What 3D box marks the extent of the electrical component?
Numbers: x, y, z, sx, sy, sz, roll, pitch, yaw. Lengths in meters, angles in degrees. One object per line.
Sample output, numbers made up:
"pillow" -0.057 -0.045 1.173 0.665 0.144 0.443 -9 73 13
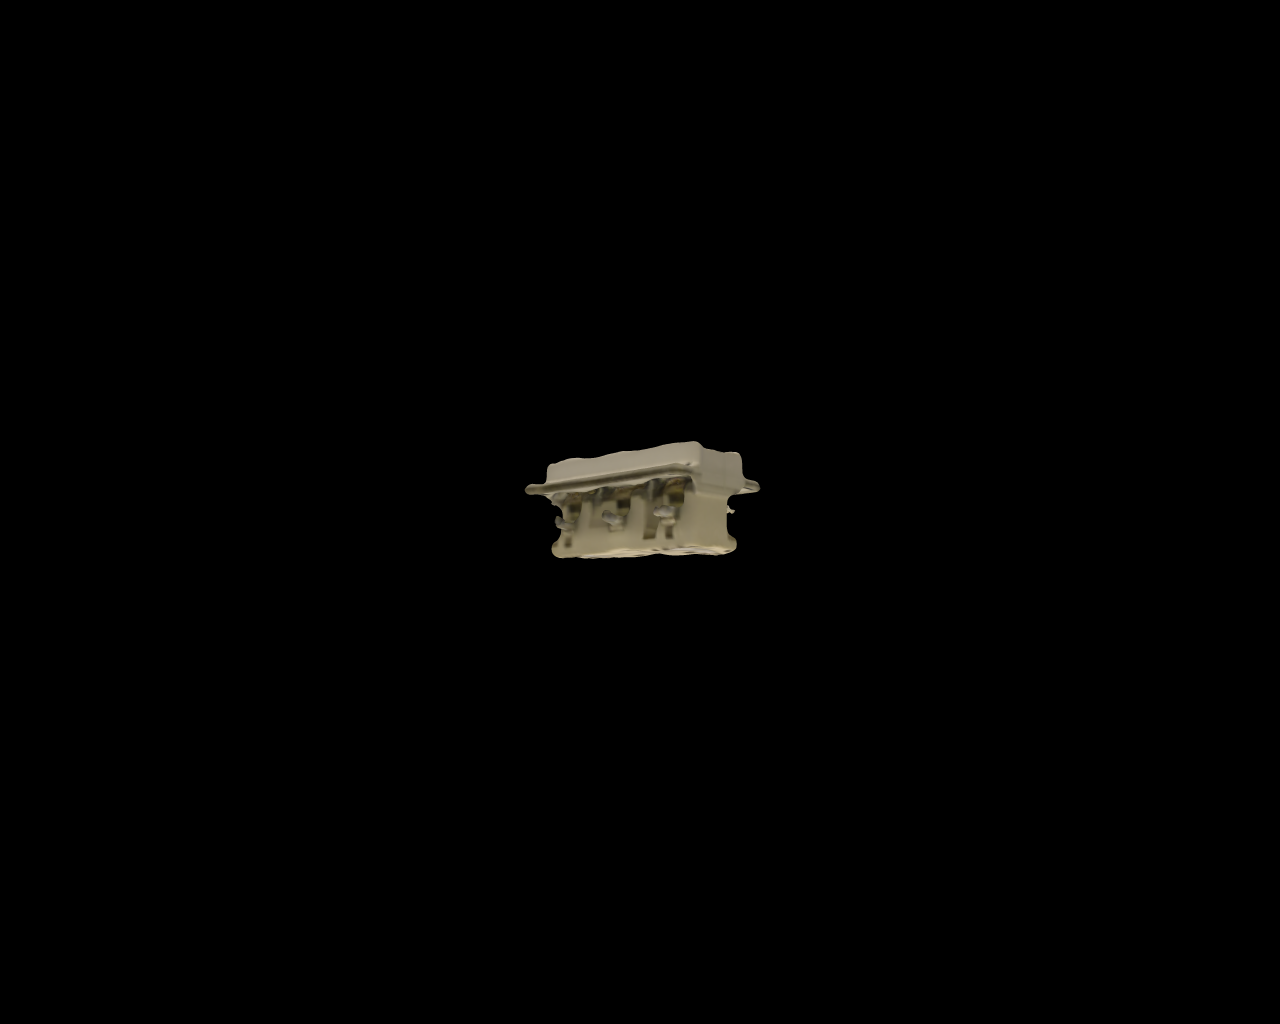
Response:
"electrical component" 0.001 -0.003 0.650 0.121 0.063 0.079 -5 -8 40
